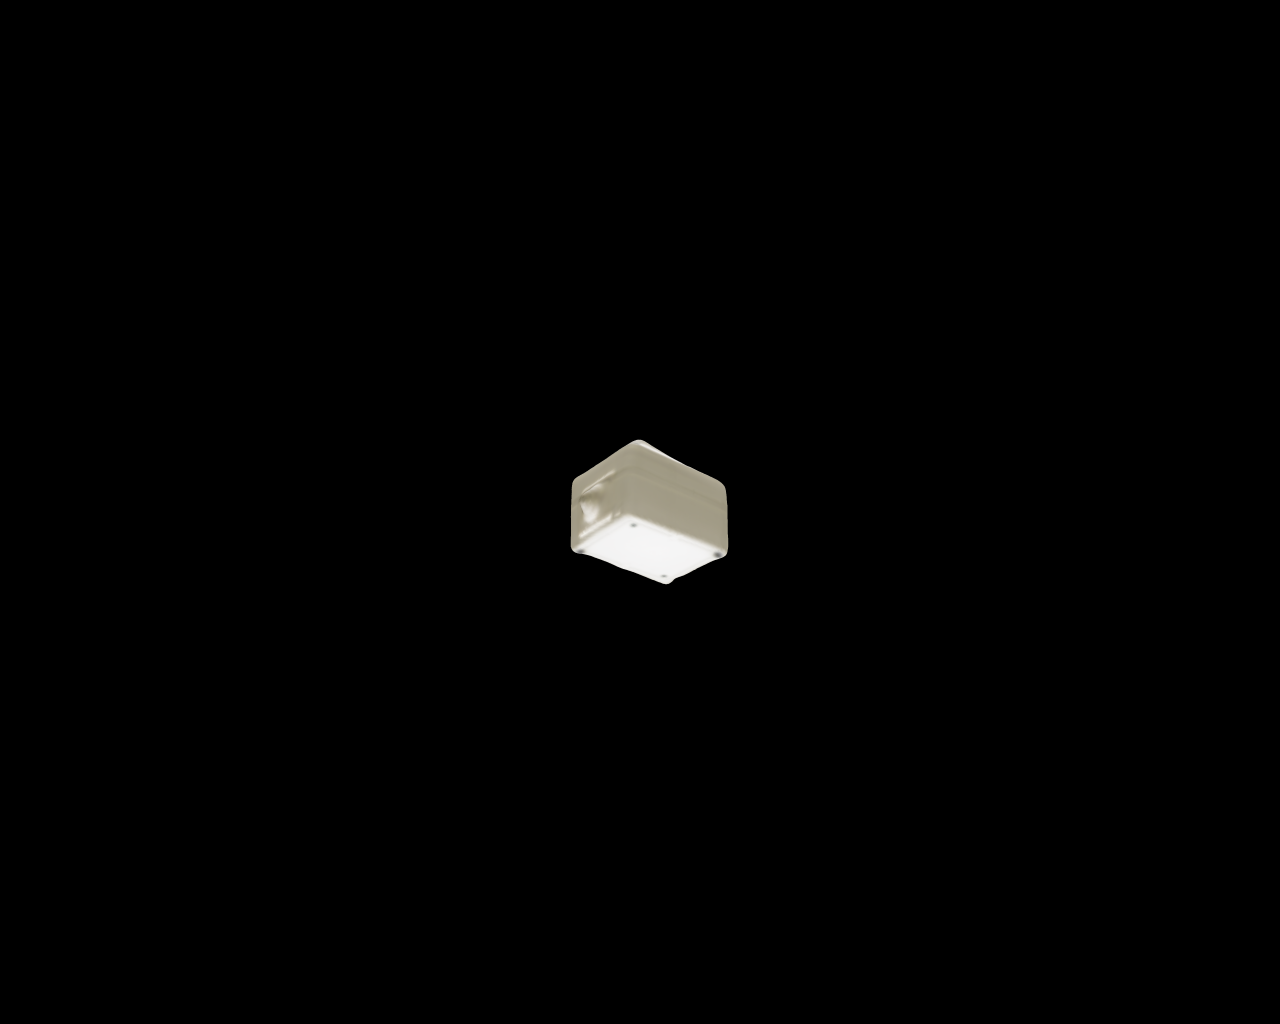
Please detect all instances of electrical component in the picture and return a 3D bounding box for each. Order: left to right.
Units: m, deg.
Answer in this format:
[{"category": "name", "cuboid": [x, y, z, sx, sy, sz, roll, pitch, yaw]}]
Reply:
[{"category": "electrical component", "cuboid": [0.001, -0.003, 0.650, 0.096, 0.061, 0.061, 22, -36, -34]}]
